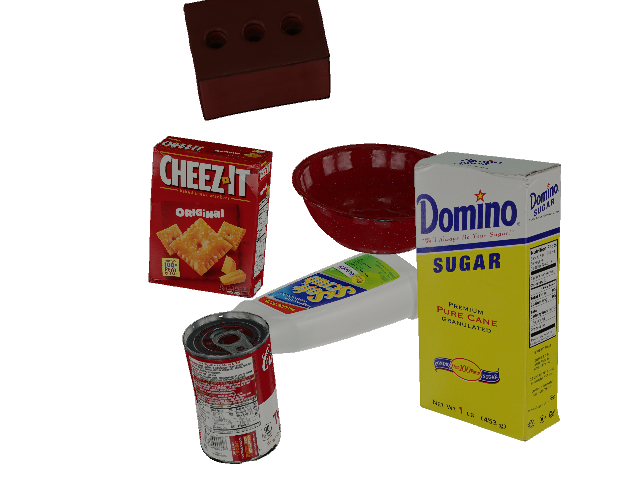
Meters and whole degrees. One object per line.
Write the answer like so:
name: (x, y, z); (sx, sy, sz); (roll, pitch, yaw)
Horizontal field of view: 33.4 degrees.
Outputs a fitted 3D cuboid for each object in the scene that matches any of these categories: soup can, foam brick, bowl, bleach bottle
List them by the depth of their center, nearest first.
foam brick: (-0.036, -0.110, 0.621); (0.078, 0.053, 0.051); (-11, -18, -2)
soup can: (-0.069, 0.117, 0.843); (0.068, 0.102, 0.068); (-4, 25, 2)
bowl: (0.054, -0.032, 0.967); (0.162, 0.055, 0.162); (1, 28, -1)
bleach bottle: (-0.009, 0.083, 1.204); (0.250, 0.068, 0.103); (-20, 36, -28)

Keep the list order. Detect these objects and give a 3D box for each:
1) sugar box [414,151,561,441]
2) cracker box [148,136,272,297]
sugar box: (0.109, 0.034, 0.702); (0.048, 0.176, 0.094); (-19, 21, -41)
cracker box: (-0.163, -0.032, 1.562); (0.164, 0.214, 0.072); (9, 21, 10)
